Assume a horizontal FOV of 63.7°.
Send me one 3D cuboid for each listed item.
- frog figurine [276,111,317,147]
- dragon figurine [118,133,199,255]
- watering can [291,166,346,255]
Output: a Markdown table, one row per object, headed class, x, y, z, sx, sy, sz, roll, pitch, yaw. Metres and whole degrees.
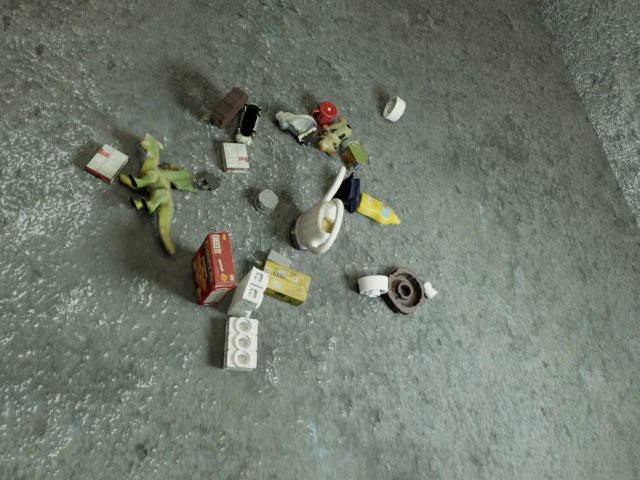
| class | x | y | z | sx | sy | sz | roll | pitch | yaw |
| --- | --- | --- | --- | --- | --- | --- | --- | --- | --- |
| frog figurine | -0.092 | -0.466 | 2.051 | 0.161 | 0.121 | 0.138 | 50 | 22 | 14 |
| dragon figurine | -0.505 | -0.166 | 1.711 | 0.246 | 0.120 | 0.411 | -29 | 89 | -42 |
| watering can | 0.006 | -0.093 | 1.843 | 0.103 | 0.222 | 0.355 | 33 | 52 | -31 |
